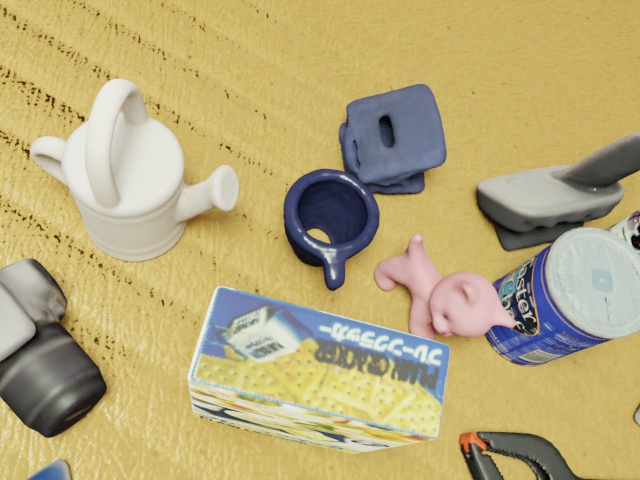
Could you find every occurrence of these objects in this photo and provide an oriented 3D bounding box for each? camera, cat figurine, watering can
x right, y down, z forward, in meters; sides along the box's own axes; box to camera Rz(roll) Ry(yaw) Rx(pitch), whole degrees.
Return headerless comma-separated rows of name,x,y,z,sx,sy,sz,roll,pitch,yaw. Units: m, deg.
camera,-0.255,0.101,0.463,0.136,0.100,0.143,45,66,8
cat figurine,0.122,0.049,0.557,0.067,0.117,0.127,-30,77,-21
watering can,-0.160,-0.061,0.499,0.173,0.194,0.101,-6,69,-14

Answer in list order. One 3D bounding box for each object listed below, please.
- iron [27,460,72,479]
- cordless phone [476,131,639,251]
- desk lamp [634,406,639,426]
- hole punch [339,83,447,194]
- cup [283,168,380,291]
iron,-0.245,0.272,0.372,0.118,0.141,0.258,20,65,-3
cordless phone,0.265,-0.068,0.599,0.148,0.185,0.094,-15,71,-17
desk lamp,0.448,0.189,0.516,0.203,0.213,0.118,41,66,7
hole punch,0.076,-0.107,0.626,0.101,0.091,0.108,-4,69,-13
cup,0.005,0.002,0.564,0.092,0.095,0.118,0,68,-12
